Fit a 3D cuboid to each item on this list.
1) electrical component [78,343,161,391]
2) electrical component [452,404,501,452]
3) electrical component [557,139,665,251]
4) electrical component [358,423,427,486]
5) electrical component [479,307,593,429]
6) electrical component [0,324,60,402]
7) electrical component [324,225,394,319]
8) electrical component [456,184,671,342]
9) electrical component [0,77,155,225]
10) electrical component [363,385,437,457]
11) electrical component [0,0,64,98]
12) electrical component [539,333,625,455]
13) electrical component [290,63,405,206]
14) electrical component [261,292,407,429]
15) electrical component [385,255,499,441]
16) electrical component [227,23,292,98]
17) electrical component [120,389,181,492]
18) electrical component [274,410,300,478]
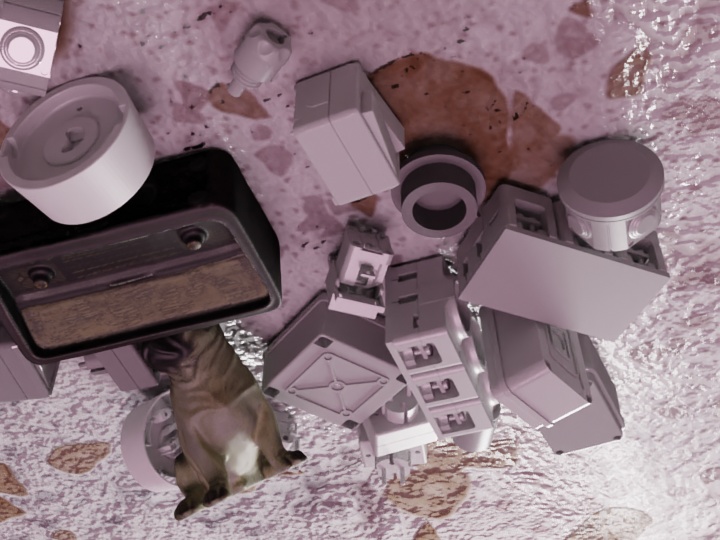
[{"bbox_3d":[-0.233,0.077,1.006,0.077,0.047,0.065,-11,135,12],"label":"electrical component"},{"bbox_3d":[0.117,0.140,1.069,0.043,0.043,0.081,4,136,-3],"label":"electrical component"},{"bbox_3d":[0.196,-0.058,0.835,0.080,0.080,0.051,-10,140,11],"label":"electrical component"},{"bbox_3d":[0.034,0.186,1.094,0.066,0.076,0.047,-5,136,6],"label":"electrical component"},{"bbox_3d":[0.153,0.074,0.949,0.057,0.113,0.078,-33,127,27],"label":"electrical component"},{"bbox_3d":[-0.313,0.077,0.997,0.061,0.061,0.096,-6,136,7],"label":"electrical component"},{"bbox_3d":[0.000,0.000,0.906,0.042,0.081,0.063,14,113,-14],"label":"electrical component"},{"bbox_3d":[0.167,-0.007,0.901,0.150,0.061,0.089,16,134,-15],"label":"electrical component"},{"bbox_3d":[-0.204,-0.083,0.798,0.108,0.108,0.060,-14,140,15],"label":"electrical component"},{"bbox_3d":[0.039,0.135,1.050,0.066,0.047,0.076,-13,138,-11],"label":"electrical component"},{"bbox_3d":[-0.234,-0.159,0.737,0.051,0.080,0.080,11,136,-18],"label":"electrical component"},{"bbox_3d":[0.202,0.121,1.038,0.078,0.057,0.113,-18,133,19],"label":"electrical component"},{"bbox_3d":[-0.003,-0.098,0.808,0.061,0.061,0.096,-17,133,18],"label":"electrical component"},{"bbox_3d":[-0.020,0.087,1.006,0.109,0.056,0.109,26,131,-24],"label":"electrical component"},{"bbox_3d":[0.076,0.071,0.963,0.062,0.089,0.150,-14,134,15],"label":"electrical component"},{"bbox_3d":[-0.077,-0.148,0.777,0.035,0.035,0.061,25,133,-23],"label":"electrical component"},{"bbox_3d":[-0.186,0.170,1.070,0.064,0.099,0.099,-21,132,30],"label":"electrical component"},{"bbox_3d":[-0.097,0.176,1.112,0.081,0.042,0.063,15,133,-15],"label":"electrical component"}]
